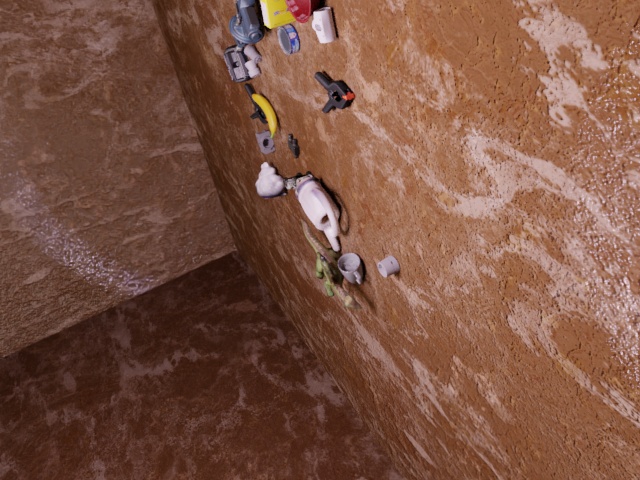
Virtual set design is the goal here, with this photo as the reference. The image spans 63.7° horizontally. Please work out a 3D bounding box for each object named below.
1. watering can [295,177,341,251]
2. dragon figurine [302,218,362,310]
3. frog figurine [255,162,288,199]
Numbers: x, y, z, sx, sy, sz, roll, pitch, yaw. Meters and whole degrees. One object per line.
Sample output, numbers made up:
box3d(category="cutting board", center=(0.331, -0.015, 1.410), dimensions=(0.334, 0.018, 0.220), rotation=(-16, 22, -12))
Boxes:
box3d(category="watering can", center=(0.006, -0.094, 1.865), dimensions=(0.228, 0.104, 0.341), rotation=(57, 171, 24))
box3d(category="dragon figurine", center=(0.028, 0.084, 1.901), dimensions=(0.412, 0.122, 0.241), rotation=(58, 176, 7))
box3d(category="frog figurine", center=(-0.225, -0.267, 2.292), dimensions=(0.137, 0.124, 0.158), rotation=(-4, 104, 36))
